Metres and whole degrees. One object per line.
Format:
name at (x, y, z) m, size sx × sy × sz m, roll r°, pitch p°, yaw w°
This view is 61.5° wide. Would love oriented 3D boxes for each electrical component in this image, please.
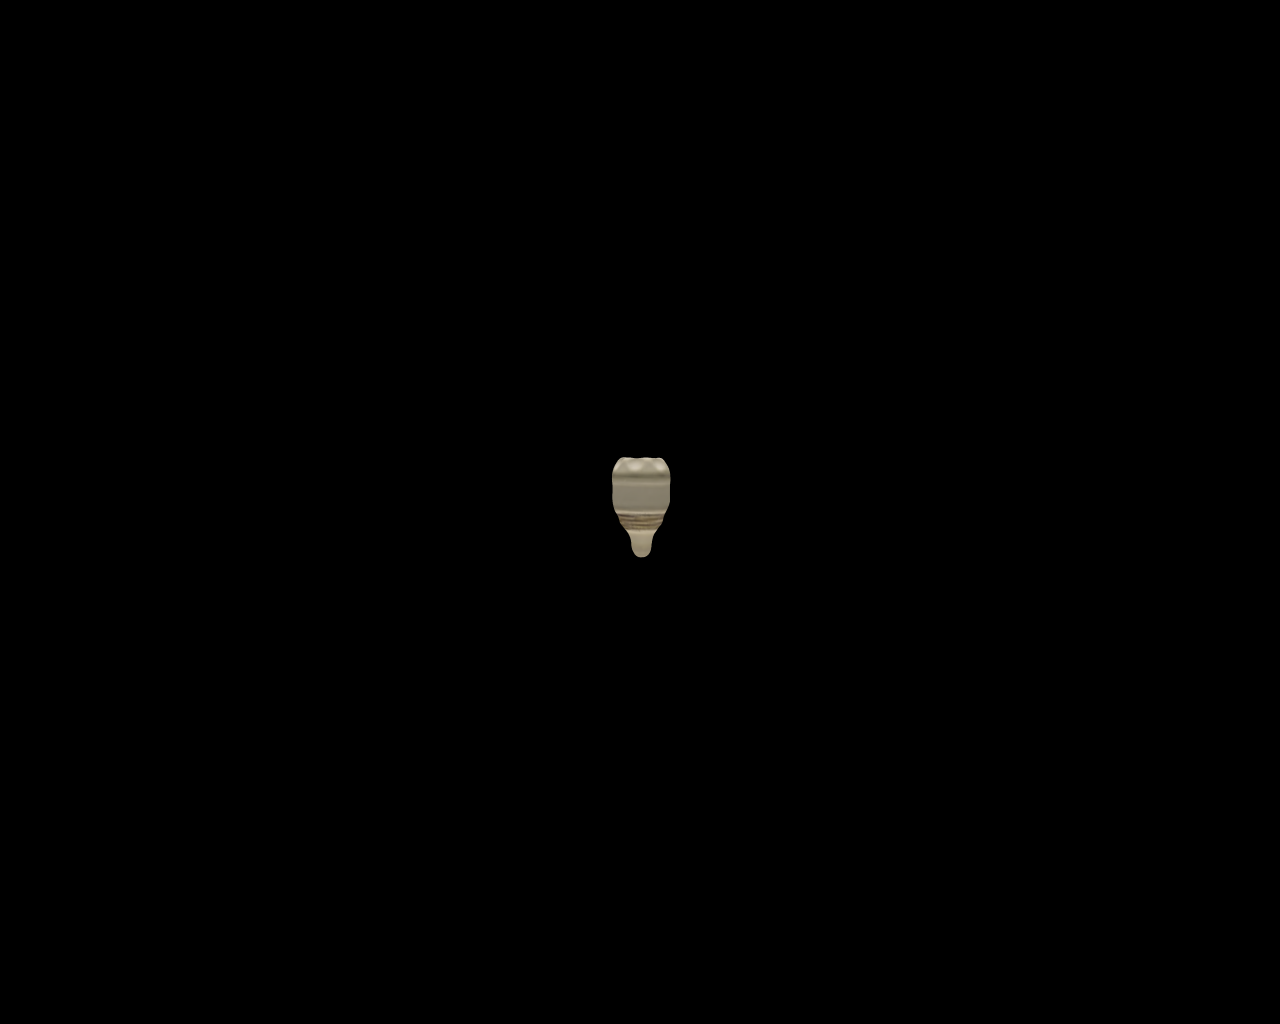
electrical component at (0.001, -0.003, 0.650) m, size 0.035 × 0.061 × 0.035 m, roll 0°, pitch 3°, yaw 0°
